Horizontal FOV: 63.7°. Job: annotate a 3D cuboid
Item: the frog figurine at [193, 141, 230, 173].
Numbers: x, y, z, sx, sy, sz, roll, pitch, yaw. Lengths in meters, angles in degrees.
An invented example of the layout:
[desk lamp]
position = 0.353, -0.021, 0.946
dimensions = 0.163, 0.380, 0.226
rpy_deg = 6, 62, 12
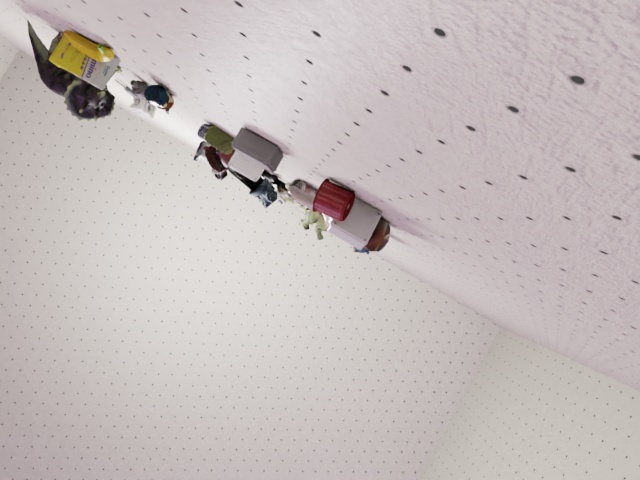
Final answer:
[frog figurine]
position = -0.434, -0.345, 2.144
dimensions = 0.159, 0.124, 0.136
rpy_deg = 18, -15, -11

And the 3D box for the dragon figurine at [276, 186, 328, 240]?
[dragon figurine]
position = 0.007, -0.111, 2.209
dimensions = 0.406, 0.124, 0.242
rpy_deg = 39, -23, -25

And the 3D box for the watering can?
[watering can]
position = 0.070, -0.061, 1.491
dimensions = 0.226, 0.104, 0.344
rpy_deg = 28, 3, 38
